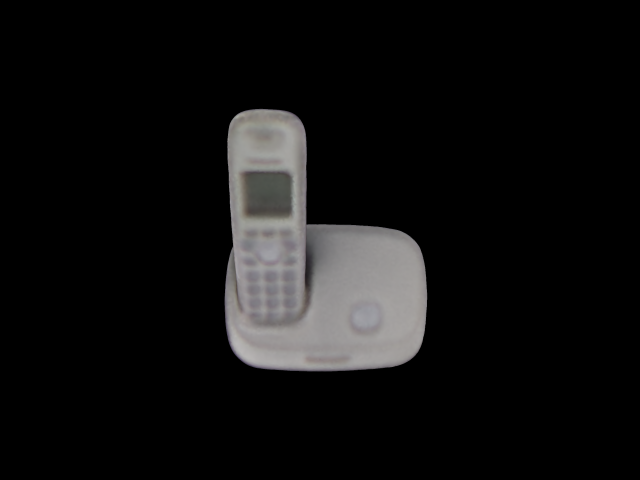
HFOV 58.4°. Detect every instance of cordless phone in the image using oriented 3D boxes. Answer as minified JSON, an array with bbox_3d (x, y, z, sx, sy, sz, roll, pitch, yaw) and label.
[{"bbox_3d":[0.004,0.001,0.400,0.147,0.185,0.094,-1,34,-2],"label":"cordless phone"}]
